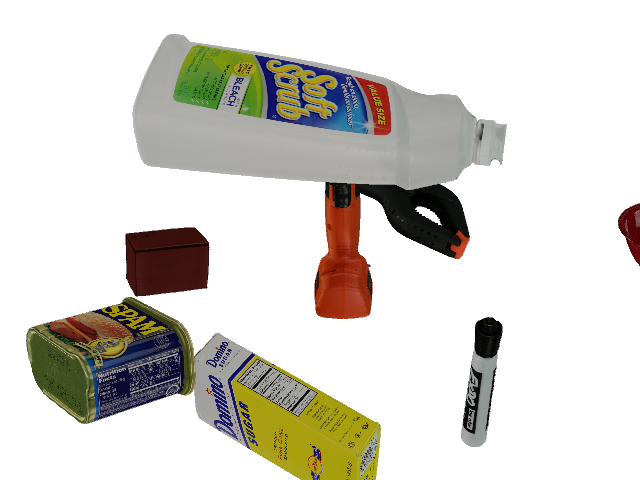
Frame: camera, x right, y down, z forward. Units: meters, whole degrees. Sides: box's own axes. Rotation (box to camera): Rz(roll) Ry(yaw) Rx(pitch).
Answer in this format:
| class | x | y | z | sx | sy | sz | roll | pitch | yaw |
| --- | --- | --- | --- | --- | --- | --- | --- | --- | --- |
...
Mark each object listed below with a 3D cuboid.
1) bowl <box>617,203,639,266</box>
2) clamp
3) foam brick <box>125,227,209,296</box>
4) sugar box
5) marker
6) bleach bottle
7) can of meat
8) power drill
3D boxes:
| class | x | y | z | sx | sy | sz | roll | pitch | yaw |
| --- | --- | --- | --- | --- | --- | --- | --- | --- | --- |
| bowl | 0.401 | 0.011 | 1.150 | 0.162 | 0.055 | 0.162 | -1 | 26 | 0 |
| clamp | 0.091 | -0.055 | 1.246 | 0.164 | 0.036 | 0.210 | -15 | 52 | -28 |
| foam brick | -0.159 | 0.021 | 1.103 | 0.078 | 0.051 | 0.053 | -6 | 22 | -19 |
| sugar box | -0.033 | 0.161 | 0.948 | 0.176 | 0.093 | 0.048 | 24 | 49 | 21 |
| marker | 0.114 | 0.101 | 0.756 | 0.020 | 0.121 | 0.020 | 0 | 40 | 0 |
| bleach bottle | 0.003 | -0.086 | 0.747 | 0.251 | 0.102 | 0.068 | 7 | -43 | 9 |
| can of meat | -0.154 | 0.086 | 0.773 | 0.083 | 0.057 | 0.102 | -15 | 22 | -36 |
| power drill | 0.021 | -0.026 | 0.993 | 0.057 | 0.188 | 0.184 | 2 | 20 | 3 |
